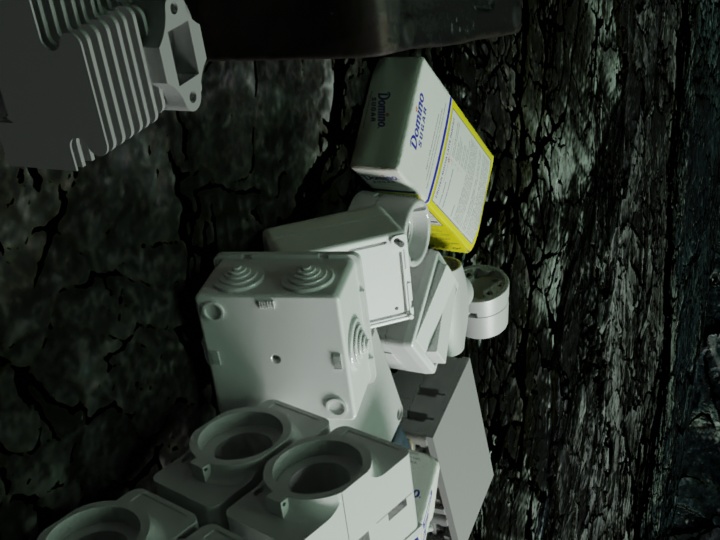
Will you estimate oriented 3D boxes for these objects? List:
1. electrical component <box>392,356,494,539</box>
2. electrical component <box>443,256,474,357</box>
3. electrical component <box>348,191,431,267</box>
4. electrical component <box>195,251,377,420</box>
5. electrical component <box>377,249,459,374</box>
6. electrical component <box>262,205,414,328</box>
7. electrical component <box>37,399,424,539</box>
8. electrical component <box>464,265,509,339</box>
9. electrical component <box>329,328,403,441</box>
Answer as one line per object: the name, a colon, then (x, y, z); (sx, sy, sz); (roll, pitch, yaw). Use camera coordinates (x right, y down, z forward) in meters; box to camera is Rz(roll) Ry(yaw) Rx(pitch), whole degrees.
electrical component: (0.060, 0.152, 0.900); (0.089, 0.062, 0.150); (-59, 145, -41)
electrical component: (0.072, 0.025, 0.915); (0.079, 0.044, 0.077); (-39, 130, -56)
electrical component: (0.021, -0.029, 0.792); (0.055, 0.047, 0.055); (-27, 120, -61)
electrical component: (-0.042, 0.039, 0.619); (0.048, 0.100, 0.099); (-66, 153, -58)
electrical component: (0.040, 0.025, 0.829); (0.061, 0.061, 0.096); (52, 50, -56)
electrical component: (-0.022, 0.002, 0.675); (0.061, 0.096, 0.061); (-127, -153, -61)
electrical component: (-0.069, 0.137, 0.528); (0.186, 0.105, 0.060); (-31, 124, -41)
electrical component: (0.110, 0.030, 0.986); (0.055, 0.055, 0.047); (-56, 147, -44)
electrical component: (-0.024, 0.098, 0.718); (0.108, 0.056, 0.108); (-62, 147, -38)
